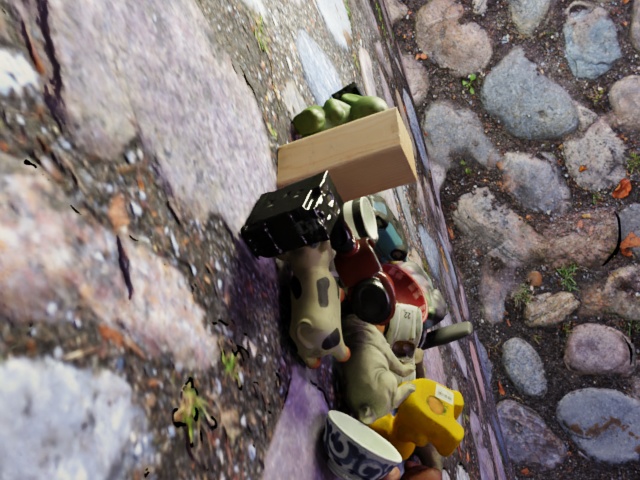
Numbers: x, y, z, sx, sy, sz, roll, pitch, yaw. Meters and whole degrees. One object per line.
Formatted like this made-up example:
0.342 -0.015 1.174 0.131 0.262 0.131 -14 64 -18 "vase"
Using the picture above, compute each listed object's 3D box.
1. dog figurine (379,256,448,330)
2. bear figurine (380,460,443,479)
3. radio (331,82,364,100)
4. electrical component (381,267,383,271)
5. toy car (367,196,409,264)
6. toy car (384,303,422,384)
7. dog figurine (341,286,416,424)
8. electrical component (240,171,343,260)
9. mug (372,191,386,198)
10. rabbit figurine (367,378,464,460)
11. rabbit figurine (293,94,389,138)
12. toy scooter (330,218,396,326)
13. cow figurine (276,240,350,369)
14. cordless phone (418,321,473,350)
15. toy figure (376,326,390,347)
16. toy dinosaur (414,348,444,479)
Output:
0.198 0.086 1.260 0.219 0.108 0.192 59 5 -15 "dog figurine"
0.152 0.403 0.849 0.196 0.131 0.120 -7 45 -45 "bear figurine"
0.110 -0.261 1.278 0.131 0.073 0.230 43 19 -54 "radio"
0.080 0.074 1.012 0.047 0.075 0.119 116 -32 -48 "electrical component"
0.121 -0.012 1.158 0.161 0.103 0.109 49 24 -35 "toy car"
0.152 0.224 1.039 0.056 0.073 0.201 175 -75 -69 "toy car"
0.060 0.183 0.887 0.190 0.121 0.172 58 16 -8 "dog figurine"
-0.034 -0.039 0.738 0.058 0.115 0.134 64 23 -25 "electrical component"
0.090 -0.121 1.198 0.107 0.081 0.110 46 26 -38 "mug"
0.152 0.331 0.950 0.162 0.173 0.122 21 38 -9 "rabbit figurine"
0.057 -0.222 1.039 0.159 0.170 0.121 -60 132 -63 "rabbit figurine"
0.071 0.049 0.879 0.184 0.075 0.135 64 12 6 "toy scooter"
-0.012 0.073 0.775 0.127 0.086 0.195 57 27 -55 "cow figurine"
0.277 0.210 1.301 0.088 0.184 0.146 65 22 -13 "cordless phone"
0.096 0.153 1.030 0.057 0.064 0.154 74 11 -57 "toy figure"
0.217 0.387 1.134 0.198 0.105 0.471 38 45 -64 "toy dinosaur"
